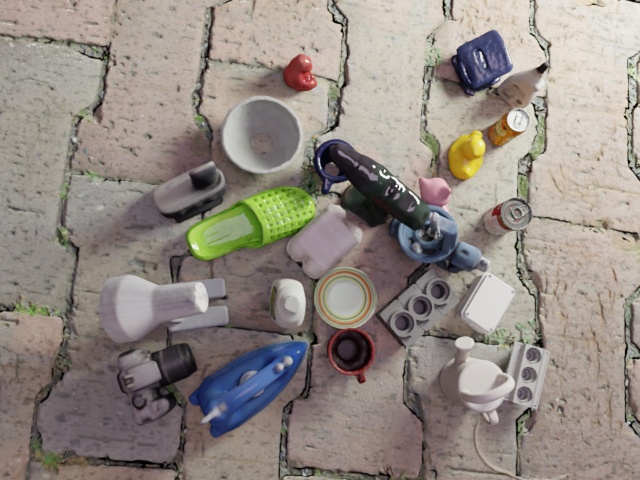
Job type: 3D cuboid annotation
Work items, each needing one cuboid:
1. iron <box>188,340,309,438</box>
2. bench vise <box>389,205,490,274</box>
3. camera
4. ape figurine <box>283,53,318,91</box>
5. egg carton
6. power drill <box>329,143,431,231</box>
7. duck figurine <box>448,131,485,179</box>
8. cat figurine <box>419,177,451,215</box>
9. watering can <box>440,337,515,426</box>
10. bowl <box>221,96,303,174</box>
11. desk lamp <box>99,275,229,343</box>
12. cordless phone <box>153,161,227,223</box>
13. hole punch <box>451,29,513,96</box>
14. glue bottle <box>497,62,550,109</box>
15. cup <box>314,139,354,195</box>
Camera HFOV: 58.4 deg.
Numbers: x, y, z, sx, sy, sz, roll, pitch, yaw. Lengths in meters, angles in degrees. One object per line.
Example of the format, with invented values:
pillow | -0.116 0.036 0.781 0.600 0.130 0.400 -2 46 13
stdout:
iron | -0.124 0.272 1.100 0.258 0.141 0.118 -35 87 -9
bench vise | 0.254 -0.009 1.139 0.207 0.219 0.121 10 81 -5
camera | -0.306 0.266 1.101 0.137 0.100 0.143 -20 85 -8
ape figurine | -0.039 -0.363 1.218 0.076 0.092 0.078 1 82 -6
egg carton | 0.011 0.004 1.187 0.150 0.069 0.107 -44 89 -10
power drill | 0.104 -0.094 1.140 0.229 0.208 0.076 33 80 -1
duck figurine | 0.325 -0.187 1.239 0.077 0.086 0.105 15 81 -4
cat figurine | 0.249 -0.076 1.199 0.067 0.117 0.128 -25 86 -9
watering can | 0.306 0.279 1.120 0.101 0.194 0.173 -44 89 -10
bowl | -0.121 -0.210 1.198 0.167 0.074 0.167 1 82 -6
desk lamp | -0.281 0.119 1.066 0.203 0.213 0.118 -8 83 -7
cordless phone | -0.258 -0.107 1.113 0.148 0.185 0.094 -31 86 -9
hole punch | 0.358 -0.392 1.267 0.101 0.091 0.109 -22 85 -9
glue bottle | 0.446 -0.338 1.228 0.037 0.173 0.078 -43 88 -10
cup | 0.025 -0.142 1.195 0.091 0.095 0.118 20 81 -3
